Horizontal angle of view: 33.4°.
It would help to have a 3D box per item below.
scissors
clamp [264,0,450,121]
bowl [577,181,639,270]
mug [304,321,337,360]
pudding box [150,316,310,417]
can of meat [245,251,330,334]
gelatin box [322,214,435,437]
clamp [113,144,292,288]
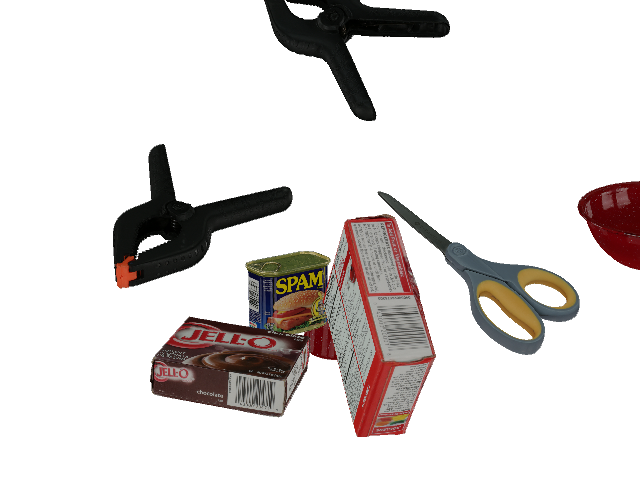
[{"bbox_3d":[0.131,0.013,0.863,0.096,0.016,0.202,-12,45,-21],"label":"scissors"},{"bbox_3d":[0.024,-0.190,0.933,0.120,0.171,0.039,-40,-20,-19],"label":"clamp"},{"bbox_3d":[0.348,-0.010,1.106,0.162,0.055,0.162,-3,23,1],"label":"bowl"},{"bbox_3d":[0.029,0.117,1.485,0.117,0.081,0.093,16,23,29],"label":"mug"},{"bbox_3d":[-0.072,0.102,0.883,0.113,0.039,0.090,10,21,9],"label":"pudding box"},{"bbox_3d":[-0.038,0.065,1.278,0.101,0.084,0.058,-11,19,-35],"label":"can of meat"},{"bbox_3d":[0.028,0.043,0.542,0.030,0.089,0.073,-3,-38,-13],"label":"gelatin box"},{"bbox_3d":[-0.148,-0.025,1.055,0.165,0.036,0.209,23,41,21],"label":"clamp"}]
